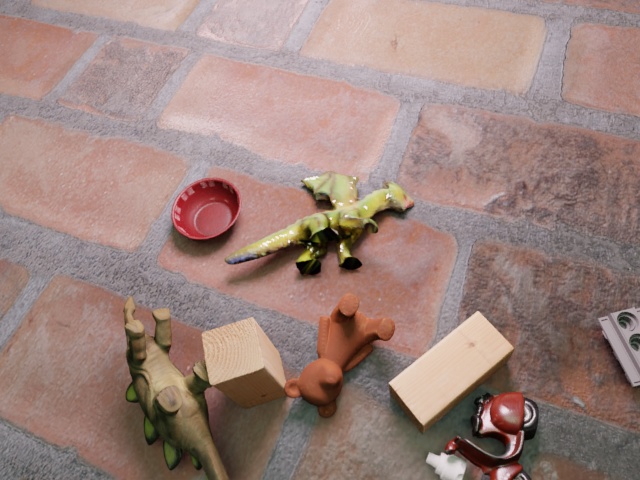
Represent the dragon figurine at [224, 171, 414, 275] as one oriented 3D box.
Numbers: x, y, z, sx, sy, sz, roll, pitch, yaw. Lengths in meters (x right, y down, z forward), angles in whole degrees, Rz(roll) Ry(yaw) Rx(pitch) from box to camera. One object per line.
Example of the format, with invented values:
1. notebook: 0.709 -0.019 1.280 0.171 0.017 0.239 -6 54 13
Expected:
1. dragon figurine: 0.003 -0.057 1.124 0.410 0.119 0.249 -4 43 4
